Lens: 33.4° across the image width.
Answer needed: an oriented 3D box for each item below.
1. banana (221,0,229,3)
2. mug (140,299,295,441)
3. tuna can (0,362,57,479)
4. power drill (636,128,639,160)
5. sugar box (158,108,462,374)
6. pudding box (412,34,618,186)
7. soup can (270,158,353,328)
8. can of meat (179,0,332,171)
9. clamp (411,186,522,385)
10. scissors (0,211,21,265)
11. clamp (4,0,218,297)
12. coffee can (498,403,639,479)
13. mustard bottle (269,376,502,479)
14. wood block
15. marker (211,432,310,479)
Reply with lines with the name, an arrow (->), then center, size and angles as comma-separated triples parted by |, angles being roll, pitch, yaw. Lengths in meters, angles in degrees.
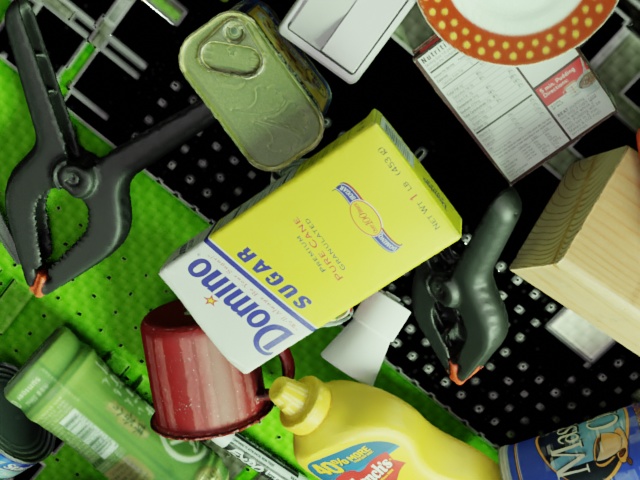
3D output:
banana -> -0.097, -0.251, 0.680 | 0.069, 0.037, 0.198 | -6, 112, -10
mug -> -0.074, 0.089, 0.773 | 0.117, 0.093, 0.081 | -2, 106, 24
tuna can -> -0.244, 0.138, 0.817 | 0.034, 0.086, 0.086 | -32, 104, 19
power drill -> 0.289, -0.049, 0.642 | 0.187, 0.057, 0.184 | -7, 83, -14
sugar box -> -0.007, 0.004, 0.684 | 0.176, 0.048, 0.093 | -35, 101, 16
pudding box -> 0.128, -0.106, 0.704 | 0.090, 0.039, 0.113 | -35, 101, 17
soup can -> -0.005, 0.001, 0.745 | 0.068, 0.068, 0.102 | 8, 111, 4
can of meat -> -0.038, -0.106, 0.699 | 0.057, 0.084, 0.102 | -33, 104, 17
clamp -> 0.086, 0.019, 0.744 | 0.039, 0.120, 0.171 | -23, 128, -29
scissors -> -0.253, -0.082, 0.771 | 0.096, 0.016, 0.201 | -35, 103, 19
clamp -> -0.160, -0.050, 0.761 | 0.164, 0.036, 0.210 | 18, 112, 3
coffee can -> 0.212, 0.176, 0.765 | 0.140, 0.102, 0.103 | -22, 107, 14
mustard bottle -> 0.038, 0.151, 0.769 | 0.191, 0.058, 0.096 | 37, 134, -27
wood block -> 0.244, 0.036, 0.699 | 0.206, 0.090, 0.091 | 34, 81, -6
marker -> -0.057, 0.165, 0.831 | 0.121, 0.020, 0.020 | 37, 111, -16
